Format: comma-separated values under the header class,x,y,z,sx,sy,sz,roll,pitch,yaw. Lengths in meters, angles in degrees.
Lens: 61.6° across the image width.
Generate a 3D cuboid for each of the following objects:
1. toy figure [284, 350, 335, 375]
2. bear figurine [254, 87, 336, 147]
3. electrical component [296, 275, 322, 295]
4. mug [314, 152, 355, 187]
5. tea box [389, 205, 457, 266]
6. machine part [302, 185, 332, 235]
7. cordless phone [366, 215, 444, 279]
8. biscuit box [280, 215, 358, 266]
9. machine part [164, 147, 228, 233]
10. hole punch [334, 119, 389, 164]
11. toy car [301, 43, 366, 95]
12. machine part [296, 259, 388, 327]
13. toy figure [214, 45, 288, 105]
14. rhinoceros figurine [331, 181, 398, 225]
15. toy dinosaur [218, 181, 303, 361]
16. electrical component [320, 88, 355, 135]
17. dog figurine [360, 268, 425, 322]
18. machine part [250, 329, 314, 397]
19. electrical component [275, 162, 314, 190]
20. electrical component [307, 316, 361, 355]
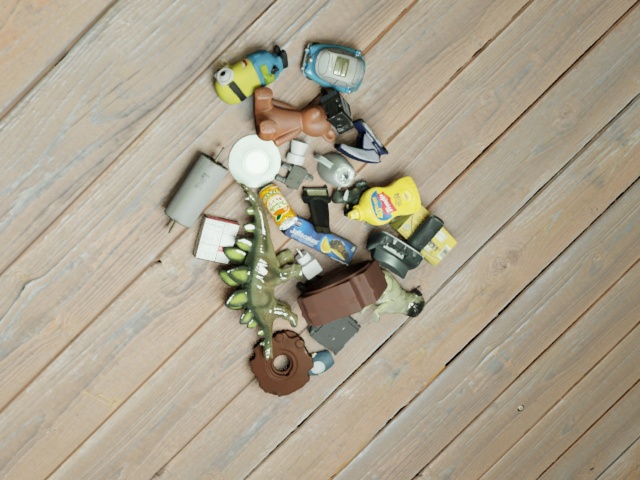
class,x,y,z,sx,sy,sz,roll,pitch,yaw
toy figure,-0.036,0.364,1.523,0.154,0.057,0.064,-26,74,-5
bear figurine,-0.055,-0.287,1.271,0.196,0.132,0.120,-4,80,-9
electrical component,-0.012,0.137,1.462,0.102,0.045,0.078,34,97,-23
mug,0.039,-0.179,1.342,0.109,0.107,0.081,39,92,-26
tea box,0.286,-0.018,1.488,0.098,0.068,0.169,-46,113,1
machine part,-0.003,-0.077,1.365,0.084,0.039,0.139,-2,63,-20
cordless phone,0.225,-0.005,1.405,0.146,0.089,0.184,32,110,-16
biscuit box,-0.003,-0.004,1.410,0.202,0.063,0.059,25,97,-22
machine part,-0.294,-0.117,1.279,0.079,0.079,0.243,33,97,-23
hole punch,0.102,-0.229,1.336,0.092,0.142,0.115,-44,100,-1
toy car,0.042,-0.411,1.273,0.161,0.103,0.109,11,103,-21
machine part,0.056,0.128,1.344,0.201,0.201,0.087,-21,95,23
toy figure,-0.158,-0.378,1.236,0.180,0.082,0.089,-27,110,-10
rhinoceros figurine,0.124,-0.099,1.411,0.190,0.073,0.112,0,108,-17
toy dinosaur,-0.148,0.084,1.354,0.198,0.105,0.470,-4,102,-25
electrical component,0.038,-0.319,1.282,0.048,0.119,0.074,-24,146,21
dog figurine,0.212,0.138,1.512,0.190,0.121,0.172,-7,115,-29
machine part,-0.104,0.336,1.463,0.179,0.056,0.179,0,90,-4
electrical component,-0.064,-0.158,1.364,0.094,0.021,0.063,23,100,-25
electrical component,0.031,0.240,1.501,0.134,0.058,0.115,40,91,-24
